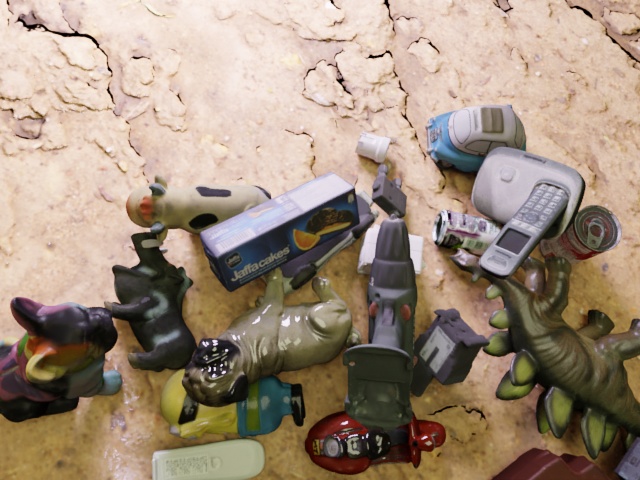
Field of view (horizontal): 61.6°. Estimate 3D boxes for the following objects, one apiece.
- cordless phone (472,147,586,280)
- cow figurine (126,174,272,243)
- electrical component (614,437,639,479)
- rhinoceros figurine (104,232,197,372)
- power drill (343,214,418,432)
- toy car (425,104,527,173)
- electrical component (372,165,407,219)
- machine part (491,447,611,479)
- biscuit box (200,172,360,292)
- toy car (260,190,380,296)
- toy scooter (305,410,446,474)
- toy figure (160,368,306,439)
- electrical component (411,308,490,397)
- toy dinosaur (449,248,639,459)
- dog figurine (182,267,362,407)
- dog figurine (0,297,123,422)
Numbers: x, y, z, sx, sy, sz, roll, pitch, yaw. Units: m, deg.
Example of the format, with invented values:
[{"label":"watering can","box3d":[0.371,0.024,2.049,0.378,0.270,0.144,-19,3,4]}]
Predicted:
[{"label":"cordless phone","box3d":[0.253,-0.031,0.731,0.184,0.088,0.147,-45,48,-17]},{"label":"cow figurine","box3d":[-0.158,-0.039,0.718,0.195,0.127,0.085,2,91,-8]},{"label":"electrical component","box3d":[0.443,0.311,0.679,0.134,0.058,0.115,36,84,-11]},{"label":"rhinoceros figurine","box3d":[-0.220,0.081,0.709,0.112,0.073,0.190,-19,77,-10]},{"label":"power drill","box3d":[0.077,0.105,0.646,0.086,0.207,0.231,0,111,7]},{"label":"toy car","box3d":[0.248,-0.162,0.819,0.162,0.103,0.109,6,72,-7]},{"label":"electrical component","box3d":[0.101,-0.063,0.793,0.063,0.021,0.094,36,48,-32]},{"label":"machine part","box3d":[0.291,0.382,0.665,0.201,0.087,0.201,-34,83,-10]},{"label":"biscuit box","box3d":[-0.047,-0.014,0.683,0.203,0.062,0.059,-28,41,-20]},{"label":"toy car","box3d":[-0.002,-0.002,0.768,0.202,0.056,0.073,-40,79,-17]},{"label":"toy scooter","box3d":[0.075,0.248,0.662,0.184,0.135,0.075,-3,76,-6]},{"label":"toy figure","box3d":[-0.110,0.205,0.683,0.180,0.082,0.089,-4,62,-3]},{"label":"electrical component","box3d":[0.165,0.159,0.725,0.048,0.119,0.075,3,29,-38]},{"label":"toy dinosaur","box3d":[0.356,0.178,0.735,0.471,0.105,0.198,39,81,0]},{"label":"dog figurine","box3d":[-0.052,0.141,0.650,0.172,0.121,0.190,15,43,15]},{"label":"dog figurine","box3d":[-0.318,0.133,0.609,0.192,0.219,0.108,-16,73,-12]}]
